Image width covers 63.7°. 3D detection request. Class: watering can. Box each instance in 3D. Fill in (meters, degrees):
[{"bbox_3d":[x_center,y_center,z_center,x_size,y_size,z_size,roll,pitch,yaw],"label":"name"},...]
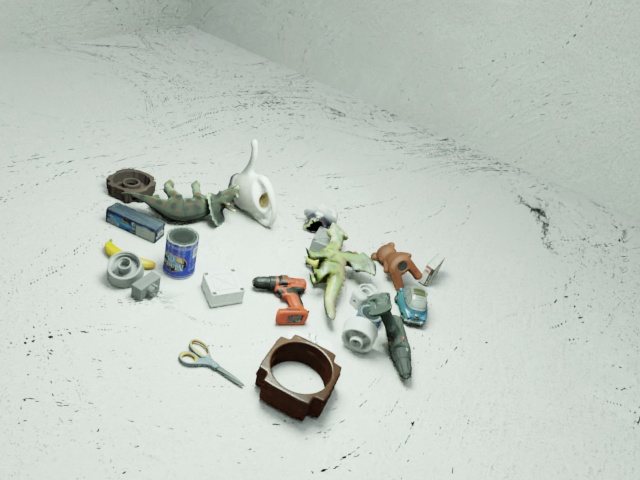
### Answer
[{"bbox_3d":[-0.258,-0.215,1.942,0.225,0.342,0.105,10,30,43],"label":"watering can"}]

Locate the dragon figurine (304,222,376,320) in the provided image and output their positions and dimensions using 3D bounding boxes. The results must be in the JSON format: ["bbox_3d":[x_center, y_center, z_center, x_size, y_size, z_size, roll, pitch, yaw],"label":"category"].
[{"bbox_3d":[0.080,0.096,1.764,0.243,0.119,0.420,-9,47,-14],"label":"dragon figurine"}]

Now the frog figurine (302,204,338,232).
[{"bbox_3d":[0.006,-0.103,2.052,0.137,0.120,0.163,4,43,14],"label":"frog figurine"}]
